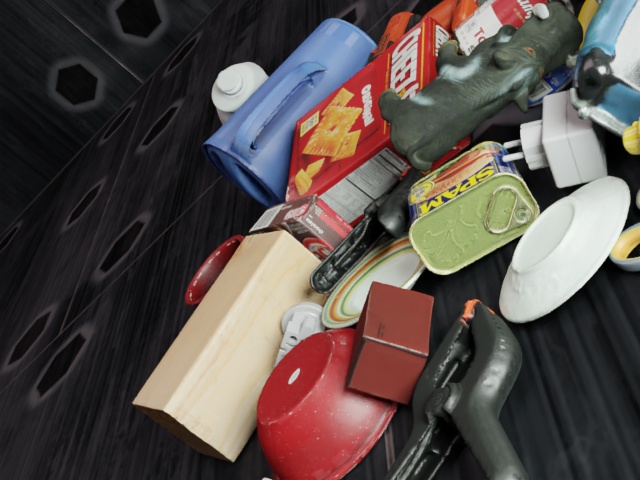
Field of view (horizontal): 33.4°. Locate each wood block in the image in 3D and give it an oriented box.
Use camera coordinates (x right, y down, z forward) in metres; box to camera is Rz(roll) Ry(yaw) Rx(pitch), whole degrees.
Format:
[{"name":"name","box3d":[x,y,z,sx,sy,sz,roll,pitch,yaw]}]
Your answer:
[{"name":"wood block","box3d":[-0.077,0.101,1.036,0.206,0.090,0.091,-57,21,-20]}]

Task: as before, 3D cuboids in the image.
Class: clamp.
[{"name":"clamp","box3d":[0.097,0.117,0.712,0.165,0.036,0.209,-34,22,48]},{"name":"clamp","box3d":[0.064,-0.024,0.981,0.120,0.039,0.171,-30,15,48]}]

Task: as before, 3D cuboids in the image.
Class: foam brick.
[{"name":"foam brick","box3d":[0.054,0.078,0.823,0.078,0.053,0.051,-73,-1,-57]}]

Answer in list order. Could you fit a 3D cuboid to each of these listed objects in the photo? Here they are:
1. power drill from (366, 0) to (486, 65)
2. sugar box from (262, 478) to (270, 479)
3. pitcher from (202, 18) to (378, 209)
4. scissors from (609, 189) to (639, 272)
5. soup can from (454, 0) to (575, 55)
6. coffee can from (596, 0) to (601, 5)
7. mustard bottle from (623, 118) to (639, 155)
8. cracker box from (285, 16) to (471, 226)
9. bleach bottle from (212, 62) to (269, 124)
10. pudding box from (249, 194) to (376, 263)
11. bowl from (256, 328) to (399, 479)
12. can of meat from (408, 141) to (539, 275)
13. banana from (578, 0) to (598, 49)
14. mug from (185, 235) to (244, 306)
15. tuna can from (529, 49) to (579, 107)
[{"name":"power drill","box3d":[0.124,-0.225,1.241,0.188,0.057,0.184,-25,37,47]},{"name":"sugar box","box3d":[-0.068,0.266,0.787,0.176,0.048,0.093,-54,20,-8]},{"name":"pitcher","box3d":[-0.025,-0.163,1.337,0.242,0.145,0.149,-51,30,-12]},{"name":"scissors","box3d":[0.268,-0.041,0.669,0.202,0.016,0.096,-33,25,38]},{"name":"soup can","box3d":[0.193,-0.218,1.067,0.102,0.068,0.068,-38,23,30]},{"name":"coffee can","box3d":[0.282,-0.241,0.849,0.140,0.102,0.102,-32,26,27]},{"name":"mustard bottle","box3d":[0.267,-0.080,0.641,0.096,0.058,0.192,-35,13,-38]},{"name":"cracker box","box3d":[0.058,-0.117,1.140,0.214,0.072,0.164,-36,32,35]},{"name":"bleach bottle","box3d":[-0.100,-0.179,1.447,0.102,0.068,0.250,-48,-11,2]},{"name":"pudding box","box3d":[-0.007,0.001,1.066,0.039,0.090,0.114,-55,20,-20]},{"name":"bowl","box3d":[-0.002,0.128,0.880,0.162,0.055,0.162,-42,21,20]},{"name":"can of meat","box3d":[0.122,-0.029,0.880,0.102,0.057,0.084,-30,21,15]},{"name":"banana","box3d":[0.291,-0.231,0.929,0.198,0.037,0.070,-45,59,20]},{"name":"mug","box3d":[-0.085,0.062,1.132,0.093,0.081,0.117,-38,23,29]},{"name":"tuna can","box3d":[0.207,-0.166,0.994,0.086,0.033,0.086,-42,21,20]}]
